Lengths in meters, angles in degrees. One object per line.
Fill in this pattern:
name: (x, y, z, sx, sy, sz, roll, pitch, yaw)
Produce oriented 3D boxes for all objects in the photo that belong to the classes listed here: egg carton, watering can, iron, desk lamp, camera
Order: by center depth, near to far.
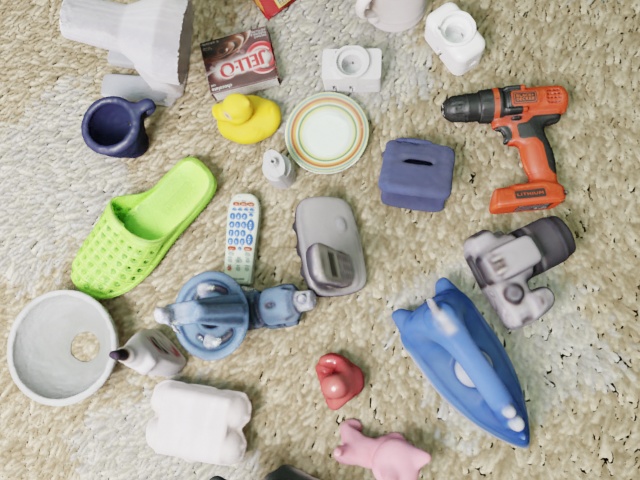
iron: (0.207, 0.175, 0.755, 0.118, 0.141, 0.258, -36, 79, 0)
camera: (0.287, 0.035, 0.789, 0.137, 0.101, 0.143, -27, 79, 2)
egg carton: (-0.173, 0.261, 0.819, 0.150, 0.069, 0.107, 7, 82, 7)
watering can: (0.113, -0.402, 0.829, 0.100, 0.194, 0.173, 19, 84, 9)
desk lamp: (-0.265, -0.279, 0.841, 0.203, 0.213, 0.118, 7, 82, 7)

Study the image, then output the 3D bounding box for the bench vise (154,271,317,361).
bench vise: (-0.119, 0.083, 0.765, 0.207, 0.220, 0.121, -27, 79, 2)

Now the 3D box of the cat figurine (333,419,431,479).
cat figurine: (0.079, 0.291, 0.763, 0.127, 0.118, 0.067, 11, 82, 8)

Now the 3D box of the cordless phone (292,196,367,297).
cordless phone: (0.007, 0.003, 0.782, 0.094, 0.185, 0.147, -15, 80, 4)

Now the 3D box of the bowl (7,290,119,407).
bowl: (-0.369, 0.159, 0.854, 0.167, 0.075, 0.167, -1, 81, 6)

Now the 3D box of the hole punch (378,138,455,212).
hole punch: (0.138, -0.101, 0.832, 0.108, 0.091, 0.101, 8, 82, 8)

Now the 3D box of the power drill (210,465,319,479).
power drill: (-0.034, 0.357, 0.719, 0.229, 0.208, 0.076, 20, 84, 9)

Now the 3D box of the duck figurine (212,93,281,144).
duck figurine: (-0.115, -0.195, 0.877, 0.104, 0.086, 0.077, -5, 80, 6)

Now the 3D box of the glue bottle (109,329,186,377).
glue bottle: (-0.244, 0.158, 0.791, 0.078, 0.173, 0.037, 40, 87, 11)

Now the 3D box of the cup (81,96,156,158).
cup: (-0.295, -0.172, 0.888, 0.118, 0.095, 0.091, -33, 79, 0)

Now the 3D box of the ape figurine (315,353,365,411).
ape figurine: (0.023, 0.199, 0.797, 0.076, 0.092, 0.078, 9, 82, 8)
